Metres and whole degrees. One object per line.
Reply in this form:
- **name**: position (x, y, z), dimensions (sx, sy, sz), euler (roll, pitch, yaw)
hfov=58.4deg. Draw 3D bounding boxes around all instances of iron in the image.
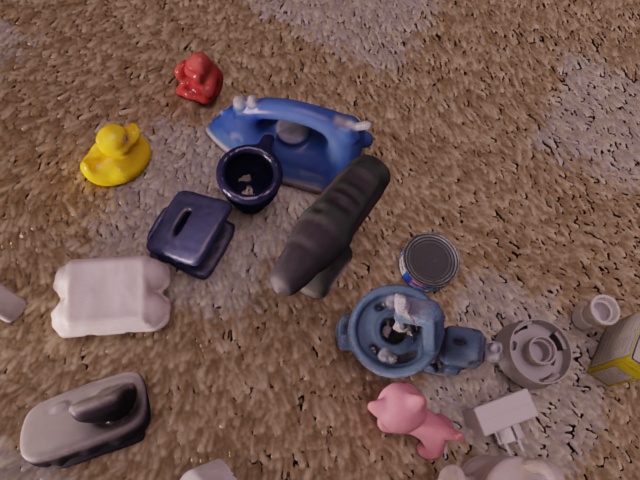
- **iron**: position (-0.047, -0.162, 0.838), dimensions (0.258, 0.141, 0.119), euler (14, 69, -2)

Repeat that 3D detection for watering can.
- **watering can**: position (0.225, 0.307, 0.671), dimensions (0.173, 0.194, 0.101), euler (-5, 70, -9)

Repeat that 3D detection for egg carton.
- **egg carton**: position (-0.274, 0.074, 0.760), dimensions (0.150, 0.069, 0.107), euler (-4, 70, -9)

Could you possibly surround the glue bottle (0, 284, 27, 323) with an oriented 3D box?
- **glue bottle**: position (-0.422, 0.053, 0.693), dimensions (0.078, 0.173, 0.037), euler (29, 69, 4)

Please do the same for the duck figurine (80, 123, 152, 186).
- **duck figurine**: position (-0.298, -0.131, 0.824), dimensions (0.105, 0.086, 0.077), euler (-34, 77, -17)

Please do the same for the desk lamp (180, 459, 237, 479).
- **desk lamp**: position (-0.168, 0.322, 0.604), dimensions (0.203, 0.213, 0.118), euler (-19, 73, -13)

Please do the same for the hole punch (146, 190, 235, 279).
- **hole punch**: position (-0.181, -0.012, 0.792), dimensions (0.101, 0.091, 0.109), euler (24, 69, 2)

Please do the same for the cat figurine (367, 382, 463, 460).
- **cat figurine**: position (0.121, 0.225, 0.729), dimensions (0.127, 0.117, 0.067), euler (29, 69, 4)

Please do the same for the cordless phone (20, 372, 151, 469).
- **cordless phone**: position (-0.275, 0.200, 0.651), dimensions (0.148, 0.185, 0.094), euler (-21, 73, -14)

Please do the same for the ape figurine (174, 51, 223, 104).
- **ape figurine**: position (-0.186, -0.255, 0.882), dimensions (0.076, 0.092, 0.077), euler (-25, 74, -15)

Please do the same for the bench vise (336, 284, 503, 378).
- **bench vise**: position (0.134, 0.105, 0.720), dimensions (0.207, 0.219, 0.121), euler (-5, 70, -9)

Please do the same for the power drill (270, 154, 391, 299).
- **power drill**: position (0.007, 0.003, 0.748), dimensions (0.075, 0.208, 0.230), euler (33, 69, 6)

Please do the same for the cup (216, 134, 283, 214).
- **cup**: position (-0.097, -0.089, 0.830), dimensions (0.091, 0.095, 0.118), euler (22, 69, 1)
